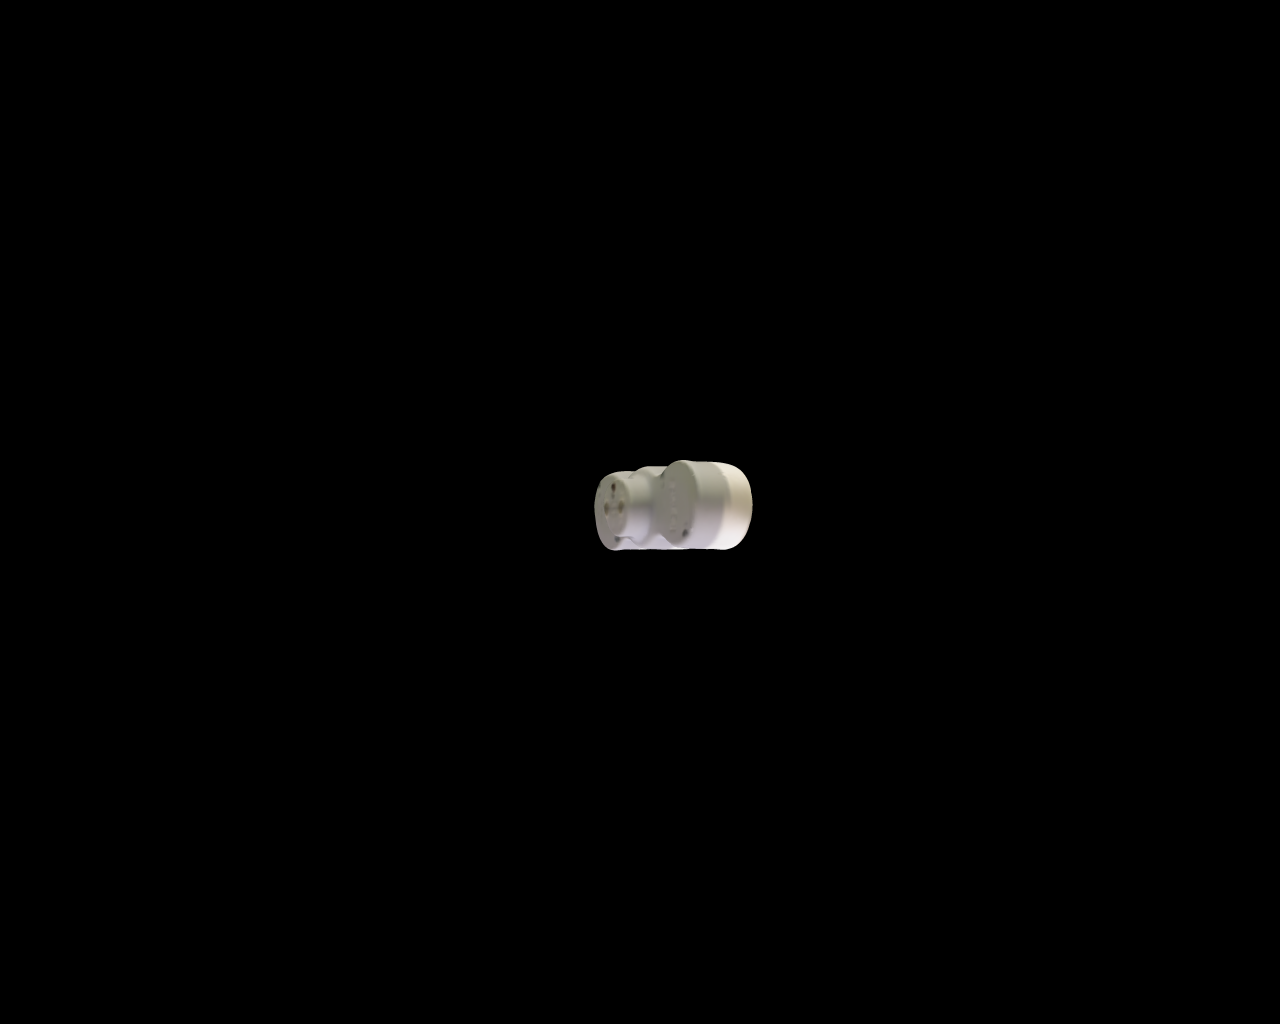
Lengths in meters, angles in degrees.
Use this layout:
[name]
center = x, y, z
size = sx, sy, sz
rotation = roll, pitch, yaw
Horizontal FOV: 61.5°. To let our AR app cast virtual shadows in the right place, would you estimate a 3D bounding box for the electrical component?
[electrical component]
center = 0.001, -0.003, 0.650
size = 0.074, 0.052, 0.138
rotation = 1, -2, -28
